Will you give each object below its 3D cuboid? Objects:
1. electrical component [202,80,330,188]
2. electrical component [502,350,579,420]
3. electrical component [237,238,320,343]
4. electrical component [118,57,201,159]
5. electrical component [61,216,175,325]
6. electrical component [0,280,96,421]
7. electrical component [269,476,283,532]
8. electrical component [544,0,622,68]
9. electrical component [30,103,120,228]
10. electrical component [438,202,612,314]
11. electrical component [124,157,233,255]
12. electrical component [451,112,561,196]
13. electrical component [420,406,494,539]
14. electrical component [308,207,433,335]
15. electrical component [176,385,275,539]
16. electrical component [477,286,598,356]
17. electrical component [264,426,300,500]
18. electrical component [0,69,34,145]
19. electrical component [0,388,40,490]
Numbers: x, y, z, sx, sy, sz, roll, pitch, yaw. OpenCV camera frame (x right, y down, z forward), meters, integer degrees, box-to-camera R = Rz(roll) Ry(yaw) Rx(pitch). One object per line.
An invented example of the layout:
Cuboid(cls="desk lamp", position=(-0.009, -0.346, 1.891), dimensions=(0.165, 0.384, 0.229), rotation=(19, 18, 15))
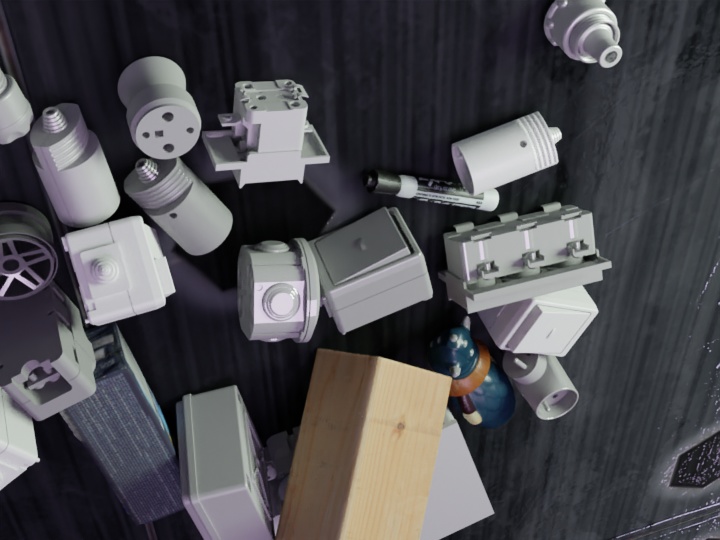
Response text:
Cuboid(cls="electrical component", position=(-0.063, -0.095, 0.736), dimensions=(0.081, 0.042, 0.063), rotation=(-7, 133, -21))
Cuboid(cls="electrical component", position=(0.158, 0.090, 1.000), dimensions=(0.043, 0.077, 0.079), rotation=(-39, 136, 14))
Cuboid(cls="electrical component", position=(-0.063, 0.016, 0.819), dimensions=(0.051, 0.080, 0.080), rotation=(-2, 133, -17))
Cuboid(cls="electrical component", position=(-0.128, -0.103, 0.687), dimensions=(0.045, 0.055, 0.045), rotation=(-13, 136, -13))
Cuboid(cls="electrical component", position=(-0.163, 0.000, 0.735), dimensions=(0.061, 0.061, 0.096), rotation=(-16, 179, -11))
Cuboid(cls="electrical component", position=(-0.226, 0.056, 0.770), dimensions=(0.050, 0.089, 0.055), rotation=(-27, 138, 0))
Cuboid(cls="electrical component", position=(-0.072, 0.239, 1.051), dimensions=(0.050, 0.055, 0.089), rotation=(-44, 135, 18))
Cuboid(cls="electrical component", position=(0.162, -0.166, 0.760), dimensions=(0.048, 0.062, 0.048), rotation=(-14, 136, -13))
Cuboid(cls="electrical component", position=(-0.188, -0.071, 0.698), dimensions=(0.043, 0.043, 0.081), rotation=(-18, 137, -8))
Cuboid(cls="electrical component", position=(0.133, -0.013, 0.891), dimensions=(0.121, 0.079, 0.063), rotation=(-13, 107, -14))
Cuboid(cls="electrical component", position=(-0.129, -0.050, 0.748), dimensions=(0.043, 0.043, 0.081), rotation=(-33, 137, 7))
Cuboid(cls="electrical component", position=(0.116, -0.091, 0.826), dimensions=(0.081, 0.043, 0.043), rotation=(-21, 137, -6))
Cuboid(cls="electrical component", position=(0.057, 0.198, 1.070), dimensions=(0.105, 0.060, 0.186), rotation=(-25, 138, -1))
Cuboid(cls="electrical component", position=(0.000, 0.000, 0.845), dimensions=(0.096, 0.061, 0.061), rotation=(-23, 138, -4))
Cuboid(cls="electrical component", position=(-0.114, 0.174, 0.923), dimensions=(0.056, 0.108, 0.108), rotation=(-14, 137, 1))
Cuboid(cls="electrical component", position=(0.165, 0.039, 0.964), dimensions=(0.096, 0.061, 0.061), rotation=(9, 127, -32))
Cuboid(cls="electrical component", position=(-0.054, 0.186, 1.006), dimensions=(0.078, 0.057, 0.058), rotation=(-19, 137, -8))
Cuboid(cls="electrical component", position=(-0.225, -0.108, 0.651), dimensions=(0.035, 0.035, 0.061), rotation=(-22, 136, -4))
Cuboid(cls="electrical component", position=(-0.287, 0.124, 0.803), dimensions=(0.062, 0.096, 0.061), rotation=(-38, 136, 12))
